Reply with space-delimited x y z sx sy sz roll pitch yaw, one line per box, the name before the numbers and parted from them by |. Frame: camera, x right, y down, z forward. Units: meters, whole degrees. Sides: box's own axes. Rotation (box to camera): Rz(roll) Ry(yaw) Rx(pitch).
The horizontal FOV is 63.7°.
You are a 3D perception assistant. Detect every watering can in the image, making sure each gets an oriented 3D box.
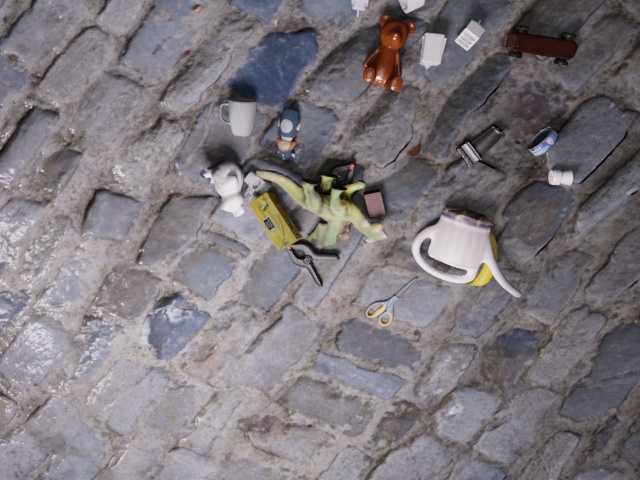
watering can | 0.455 0.030 1.538 0.348 0.222 0.105 18 12 9

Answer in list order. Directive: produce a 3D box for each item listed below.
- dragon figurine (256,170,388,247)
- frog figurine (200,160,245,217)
dragon figurine | 0.005 -0.077 1.535 0.411 0.238 0.124 11 29 11
frog figurine | -0.263 -0.155 1.533 0.124 0.135 0.161 -38 78 -17
